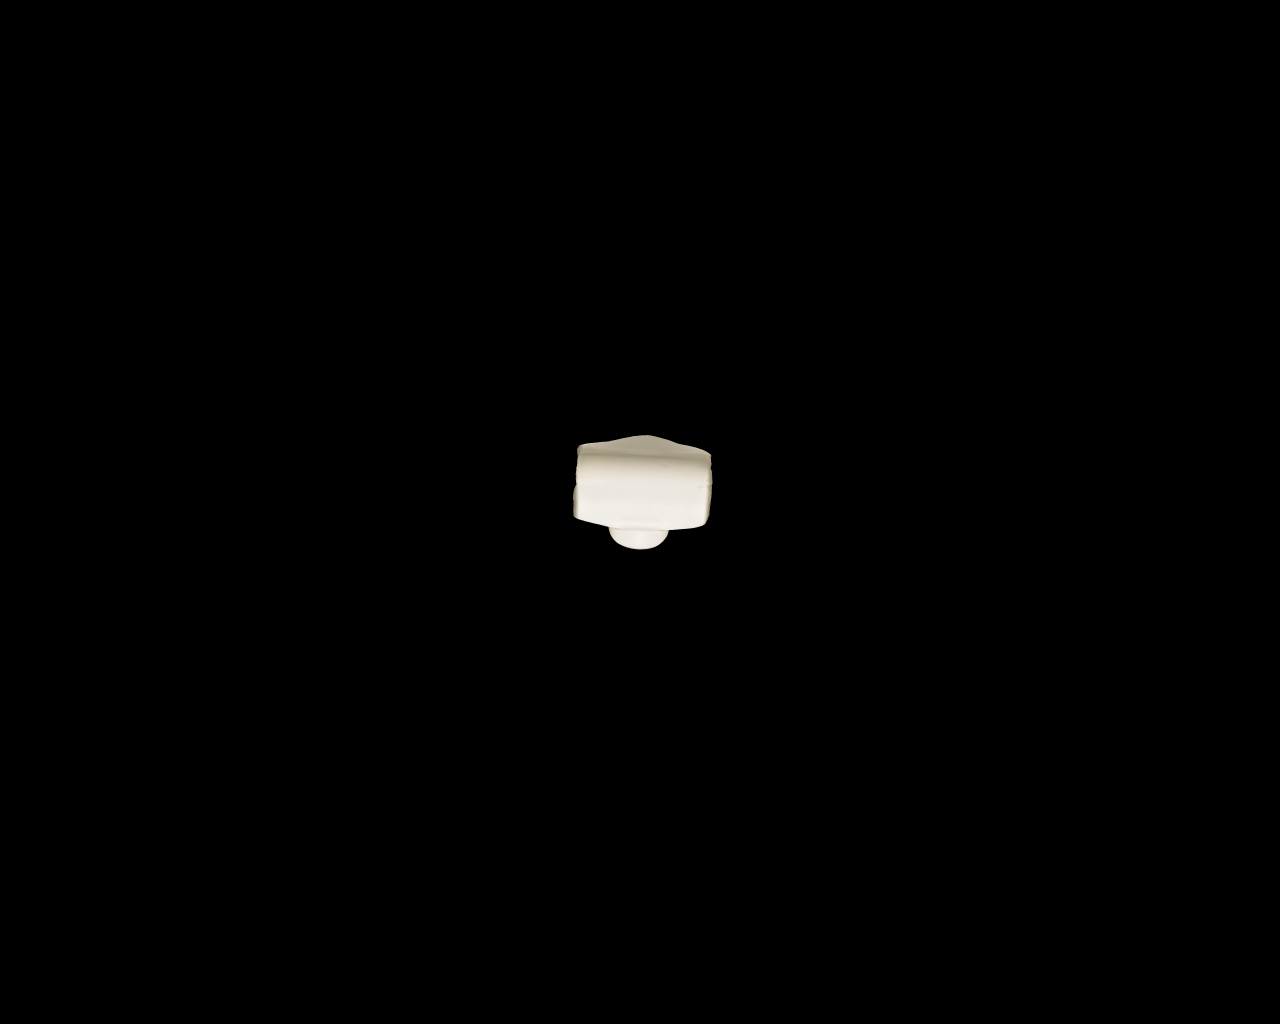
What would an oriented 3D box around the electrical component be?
[{"bbox_3d":[0.001,-0.003,0.650,0.077,0.079,0.043,2,40,-2],"label":"electrical component"}]
